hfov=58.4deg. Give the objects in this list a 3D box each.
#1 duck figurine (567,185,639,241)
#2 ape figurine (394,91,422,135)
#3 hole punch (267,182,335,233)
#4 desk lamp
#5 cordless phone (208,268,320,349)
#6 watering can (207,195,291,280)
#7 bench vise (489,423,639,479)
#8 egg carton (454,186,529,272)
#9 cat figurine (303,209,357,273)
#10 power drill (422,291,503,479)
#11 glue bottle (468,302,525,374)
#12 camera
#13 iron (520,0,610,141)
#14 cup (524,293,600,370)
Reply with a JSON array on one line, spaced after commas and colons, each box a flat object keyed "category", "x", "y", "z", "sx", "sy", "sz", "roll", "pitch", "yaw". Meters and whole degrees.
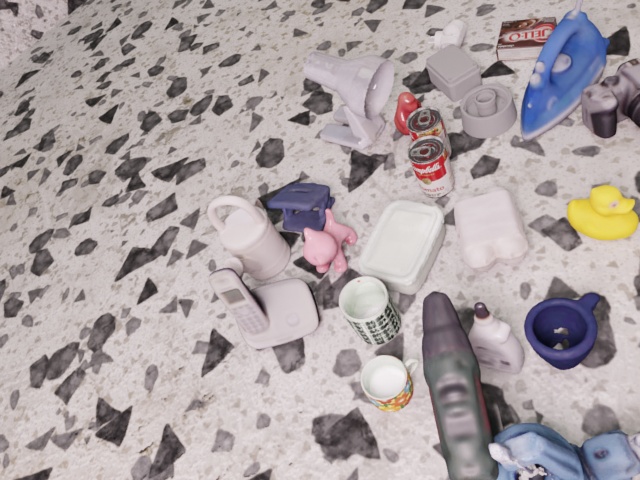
[{"category": "duck figurine", "x": 0.440, "y": -0.052, "z": 0.895, "sx": 0.104, "sy": 0.086, "sz": 0.077, "roll": 17, "pitch": 64, "yaw": 34}, {"category": "ape figurine", "x": 0.184, "y": -0.264, "z": 1.176, "sx": 0.075, "sy": 0.092, "sz": 0.078, "roll": 19, "pitch": 65, "yaw": 35}, {"category": "hole punch", "x": -0.038, "y": -0.078, "z": 1.144, "sx": 0.108, "sy": 0.091, "sz": 0.101, "roll": 5, "pitch": 58, "yaw": 29}, {"category": "desk lamp", "x": 0.063, "y": -0.289, "z": 1.172, "sx": 0.202, "sy": 0.214, "sz": 0.118, "roll": 19, "pitch": 66, "yaw": 35}, {"category": "cordless phone", "x": -0.094, "y": 0.100, "z": 0.972, "sx": 0.147, "sy": 0.186, "sz": 0.094, "roll": -20, "pitch": 49, "yaw": 11}, {"category": "watering can", "x": -0.136, "y": -0.010, "z": 1.070, "sx": 0.101, "sy": 0.195, "sz": 0.172, "roll": -25, "pitch": 48, "yaw": 7}, {"category": "bench vise", "x": 0.270, "y": 0.247, "z": 0.660, "sx": 0.207, "sy": 0.220, "sz": 0.121, "roll": -35, "pitch": 48, "yaw": -2}, {"category": "egg carton", "x": 0.282, "y": -0.020, "z": 0.958, "sx": 0.107, "sy": 0.070, "sz": 0.150, "roll": -15, "pitch": 50, "yaw": 15}, {"category": "cat figurine", "x": 0.010, "y": 0.004, "z": 1.041, "sx": 0.067, "sy": 0.118, "sz": 0.128, "roll": 1, "pitch": 56, "yaw": 27}, {"category": "power drill", "x": 0.184, "y": 0.207, "z": 0.740, "sx": 0.075, "sy": 0.209, "sz": 0.229, "roll": -16, "pitch": 50, "yaw": 15}, {"category": "glue bottle", "x": 0.236, "y": 0.132, "z": 0.795, "sx": 0.077, "sy": 0.174, "sz": 0.037, "roll": 10, "pitch": 61, "yaw": 32}, {"category": "camera", "x": 0.540, "y": -0.232, "z": 0.973, "sx": 0.143, "sy": 0.101, "sz": 0.136, "roll": -24, "pitch": 49, "yaw": 8}, {"category": "iron", "x": 0.437, "y": -0.321, "z": 1.063, "sx": 0.118, "sy": 0.142, "sz": 0.258, "roll": 23, "pitch": 68, "yaw": 37}, {"category": "cup", "x": 0.344, "y": 0.131, "z": 0.797, "sx": 0.118, "sy": 0.095, "sz": 0.091, "roll": -41, "pitch": 49, "yaw": -8}]
